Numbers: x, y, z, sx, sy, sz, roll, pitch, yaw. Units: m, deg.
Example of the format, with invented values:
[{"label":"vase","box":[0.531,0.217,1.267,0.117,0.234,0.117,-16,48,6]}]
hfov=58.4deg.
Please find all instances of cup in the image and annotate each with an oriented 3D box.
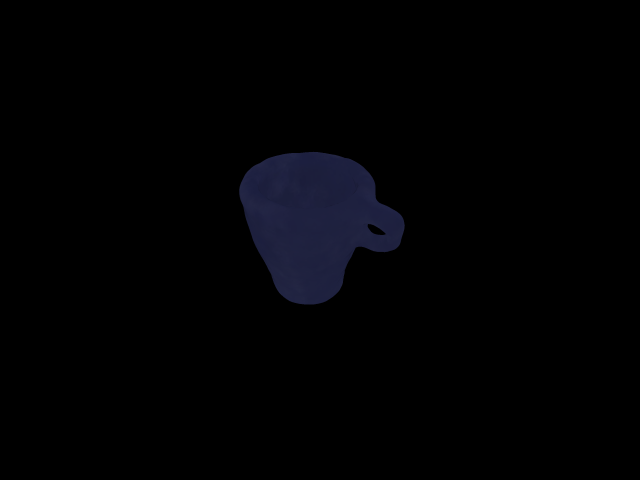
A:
[{"label":"cup","box":[0.004,0.001,0.400,0.117,0.095,0.092,21,41,26]}]
